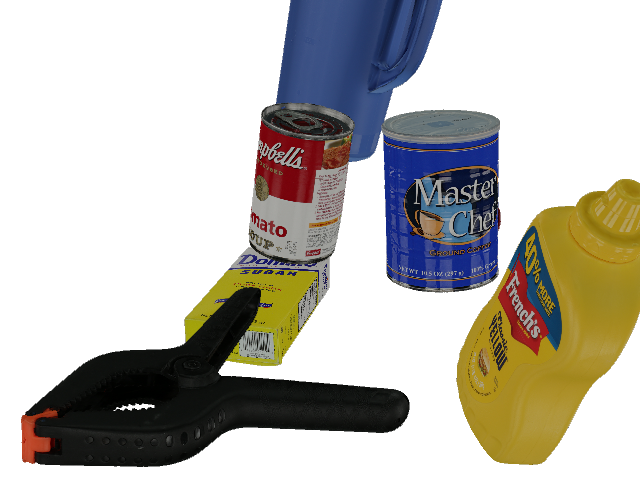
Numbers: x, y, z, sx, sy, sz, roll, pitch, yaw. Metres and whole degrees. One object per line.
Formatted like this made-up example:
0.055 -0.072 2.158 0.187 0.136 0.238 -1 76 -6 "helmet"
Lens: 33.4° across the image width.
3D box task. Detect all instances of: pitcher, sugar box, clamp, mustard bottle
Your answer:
0.033 -0.202 1.043 0.145 0.243 0.149 12 19 -1 "pitcher"
-0.057 0.059 1.043 0.093 0.048 0.176 6 26 14 "sugar box"
-0.076 0.082 0.623 0.209 0.036 0.165 -9 27 -30 "clamp"
0.134 0.038 0.597 0.058 0.096 0.192 6 -43 -13 "mustard bottle"

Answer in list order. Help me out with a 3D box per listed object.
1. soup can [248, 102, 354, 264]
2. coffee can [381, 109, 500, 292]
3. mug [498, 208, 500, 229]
-0.015 -0.042 0.784 0.068 0.102 0.068 7 26 -3 "soup can"
0.108 -0.037 0.951 0.103 0.140 0.103 -3 19 1 "coffee can"
0.159 -0.015 1.222 0.117 0.081 0.093 -7 19 -34 "mug"
